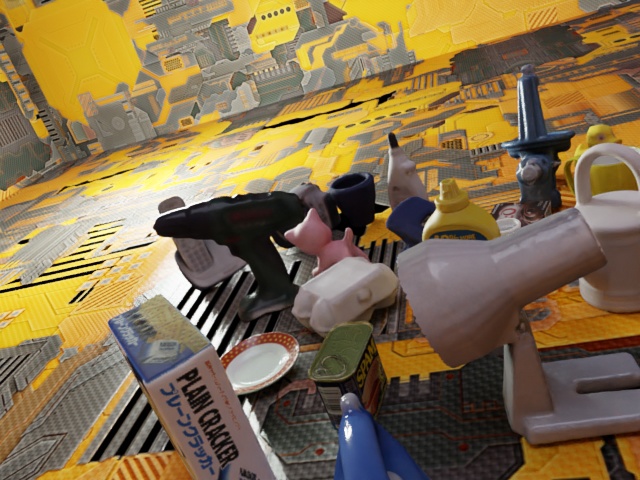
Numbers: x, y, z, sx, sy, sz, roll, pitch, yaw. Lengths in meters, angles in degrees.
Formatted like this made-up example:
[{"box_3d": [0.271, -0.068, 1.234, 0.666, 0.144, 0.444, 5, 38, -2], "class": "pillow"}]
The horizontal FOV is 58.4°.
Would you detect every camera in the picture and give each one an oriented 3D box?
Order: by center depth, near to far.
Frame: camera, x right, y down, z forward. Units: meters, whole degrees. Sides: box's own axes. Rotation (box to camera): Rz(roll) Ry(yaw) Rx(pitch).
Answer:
[{"box_3d": [-0.054, -0.049, 1.157, 0.142, 0.101, 0.137, 0, 30, 37], "class": "camera"}]

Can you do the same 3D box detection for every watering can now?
[{"box_3d": [0.343, -0.017, 0.667, 0.100, 0.194, 0.173, 3, 32, 41], "class": "watering can"}]

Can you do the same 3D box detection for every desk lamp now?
[{"box_3d": [0.194, 0.080, 0.545, 0.203, 0.214, 0.118, -13, 24, 14], "class": "desk lamp"}]

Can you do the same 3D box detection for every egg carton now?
[{"box_3d": [0.038, 0.083, 0.836, 0.150, 0.069, 0.107, -31, 26, -26], "class": "egg carton"}]

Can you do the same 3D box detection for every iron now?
[{"box_3d": [0.045, 0.207, 0.469, 0.118, 0.142, 0.258, -19, 23, 0], "class": "iron"}]

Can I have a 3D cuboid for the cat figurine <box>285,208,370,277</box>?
[{"box_3d": [0.009, 0.003, 0.973, 0.127, 0.118, 0.067, 0, 30, 37], "class": "cat figurine"}]

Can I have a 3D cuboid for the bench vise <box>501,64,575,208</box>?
[{"box_3d": [0.370, -0.174, 0.959, 0.121, 0.220, 0.207, -14, 24, 13], "class": "bench vise"}]

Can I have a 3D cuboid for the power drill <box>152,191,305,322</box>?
[{"box_3d": [-0.123, 0.020, 0.921, 0.229, 0.209, 0.075, -20, 24, -3], "class": "power drill"}]

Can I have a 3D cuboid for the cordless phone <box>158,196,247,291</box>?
[{"box_3d": [-0.217, -0.011, 1.091, 0.148, 0.185, 0.093, -33, 27, -29], "class": "cordless phone"}]

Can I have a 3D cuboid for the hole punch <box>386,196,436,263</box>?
[{"box_3d": [0.174, -0.018, 0.928, 0.100, 0.091, 0.109, 2, 31, 40], "class": "hole punch"}]

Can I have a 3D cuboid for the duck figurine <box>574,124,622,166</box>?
[{"box_3d": [0.492, -0.162, 1.009, 0.077, 0.086, 0.104, -24, 24, -11], "class": "duck figurine"}]

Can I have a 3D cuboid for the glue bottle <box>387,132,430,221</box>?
[{"box_3d": [0.153, -0.116, 1.056, 0.077, 0.173, 0.037, 6, 34, 44], "class": "glue bottle"}]

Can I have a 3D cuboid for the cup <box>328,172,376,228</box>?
[{"box_3d": [0.069, -0.078, 1.136, 0.092, 0.095, 0.117, -22, 24, -6], "class": "cup"}]
